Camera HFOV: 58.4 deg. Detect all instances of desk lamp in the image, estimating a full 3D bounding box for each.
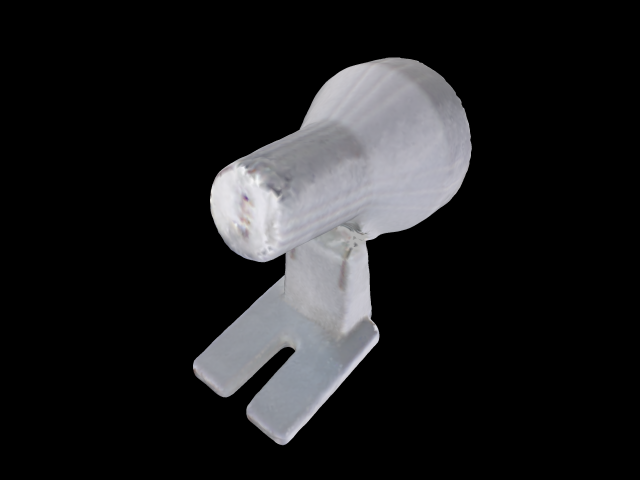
[{"bbox_3d":[0.004,0.001,0.400,0.117,0.214,0.204,29,54,25],"label":"desk lamp"}]
